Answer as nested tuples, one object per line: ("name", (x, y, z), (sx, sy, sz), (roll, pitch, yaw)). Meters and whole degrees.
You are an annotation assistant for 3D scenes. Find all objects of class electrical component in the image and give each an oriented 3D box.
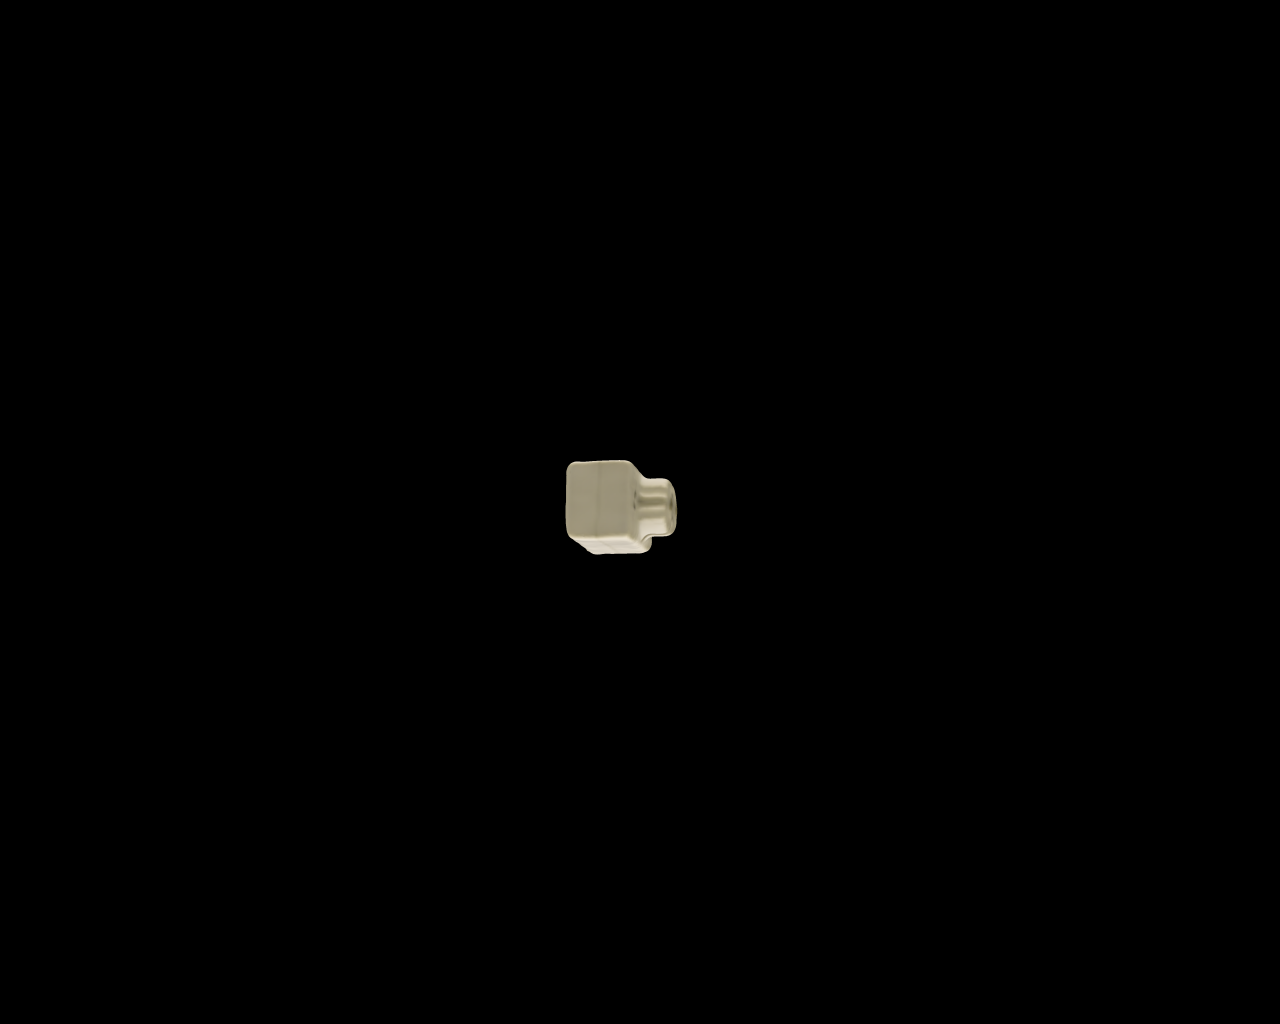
("electrical component", (0.001, -0.003, 0.650), (0.077, 0.047, 0.065), (-2, -12, 11))
